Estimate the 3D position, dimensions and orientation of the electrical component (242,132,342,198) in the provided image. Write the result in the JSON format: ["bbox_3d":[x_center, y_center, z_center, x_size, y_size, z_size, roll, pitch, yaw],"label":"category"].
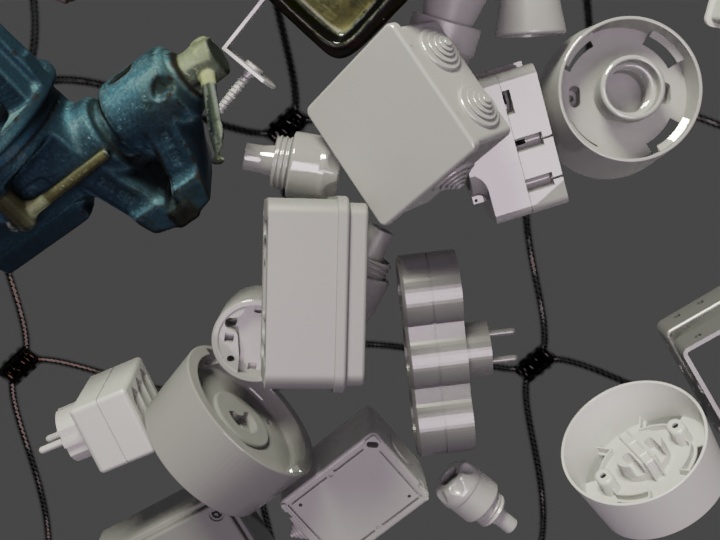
[{"bbox_3d":[-0.043,-0.067,0.684,0.062,0.043,0.043,10,104,-3],"label":"electrical component"}]

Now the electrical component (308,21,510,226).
[{"bbox_3d":[0.030,-0.089,0.642,0.100,0.048,0.099,-40,81,41],"label":"electrical component"}]

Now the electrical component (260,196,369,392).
[{"bbox_3d":[-0.029,0.013,0.642,0.057,0.078,0.113,1,93,-7],"label":"electrical component"}]

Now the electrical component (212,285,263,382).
[{"bbox_3d":[-0.068,0.040,0.707,0.055,0.047,0.055,-1,104,-2],"label":"electrical component"}]

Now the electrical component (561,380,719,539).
[{"bbox_3d":[0.190,0.127,0.717,0.099,0.099,0.064,-33,109,6],"label":"electrical component"}]

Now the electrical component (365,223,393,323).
[{"bbox_3d":[0.000,0.000,0.702,0.043,0.043,0.062,26,100,-9],"label":"electrical component"}]

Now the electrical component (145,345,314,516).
[{"bbox_3d":[-0.090,0.109,0.696,0.108,0.108,0.060,43,105,-11],"label":"electrical component"}]

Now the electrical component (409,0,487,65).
[{"bbox_3d":[0.056,-0.159,0.664,0.045,0.045,0.055,15,104,-6],"label":"electrical component"}]

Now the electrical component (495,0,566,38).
[{"bbox_3d":[0.105,-0.178,0.664,0.044,0.044,0.065,-3,100,-2],"label":"electrical component"}]

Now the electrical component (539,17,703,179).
[{"bbox_3d":[0.165,-0.109,0.684,0.099,0.064,0.099,0,90,-2],"label":"electrical component"}]

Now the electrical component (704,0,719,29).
[{"bbox_3d":[0.274,-0.186,0.665,0.100,0.048,0.099,11,104,-5],"label":"electrical component"}]

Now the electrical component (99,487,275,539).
[{"bbox_3d":[-0.113,0.211,0.744,0.109,0.056,0.108,-28,104,5],"label":"electrical component"}]

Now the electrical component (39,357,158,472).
[{"bbox_3d":[-0.174,0.101,0.709,0.077,0.065,0.047,-23,104,3],"label":"electrical component"}]

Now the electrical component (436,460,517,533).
[{"bbox_3d":[0.084,0.162,0.751,0.061,0.035,0.035,40,99,-13],"label":"electrical component"}]

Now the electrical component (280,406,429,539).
[{"bbox_3d":[-0.010,0.147,0.730,0.096,0.061,0.061,-38,103,7],"label":"electrical component"}]

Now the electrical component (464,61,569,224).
[{"bbox_3d":[0.090,-0.080,0.682,0.056,0.050,0.089,-17,104,1],"label":"electrical component"}]

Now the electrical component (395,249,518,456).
[{"bbox_3d":[0.068,0.054,0.714,0.074,0.052,0.138,-7,104,-1],"label":"electrical component"}]
